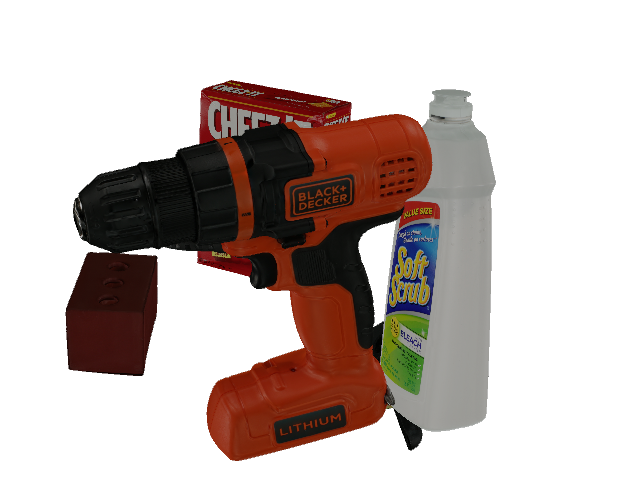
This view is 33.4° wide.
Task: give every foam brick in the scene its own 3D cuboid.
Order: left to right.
[{"bbox_3d":[-0.144,0.050,0.744,0.053,0.051,0.078,4,29,-3],"label":"foam brick"}]

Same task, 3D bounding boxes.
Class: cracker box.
[{"bbox_3d":[-0.057,-0.061,1.218,0.164,0.214,0.072,14,24,26],"label":"cracker box"}]

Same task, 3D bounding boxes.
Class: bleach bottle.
[{"bbox_3d":[0.089,0.011,0.807,0.068,0.251,0.103,-7,19,-23],"label":"bleach bottle"}]

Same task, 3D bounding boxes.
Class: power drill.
[{"bbox_3d":[-0.030,0.029,0.571,0.184,0.188,0.057,-11,36,-15],"label":"power drill"}]

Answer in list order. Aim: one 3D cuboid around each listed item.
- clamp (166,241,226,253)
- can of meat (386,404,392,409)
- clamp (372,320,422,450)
[{"bbox_3d":[-0.080,-0.006,0.940,0.210,0.036,0.164,6,13,-1],"label":"clamp"},{"bbox_3d":[0.060,0.171,1.375,0.102,0.084,0.057,-2,24,-18],"label":"can of meat"},{"bbox_3d":[0.069,0.139,1.061,0.120,0.039,0.171,19,49,23],"label":"clamp"}]
